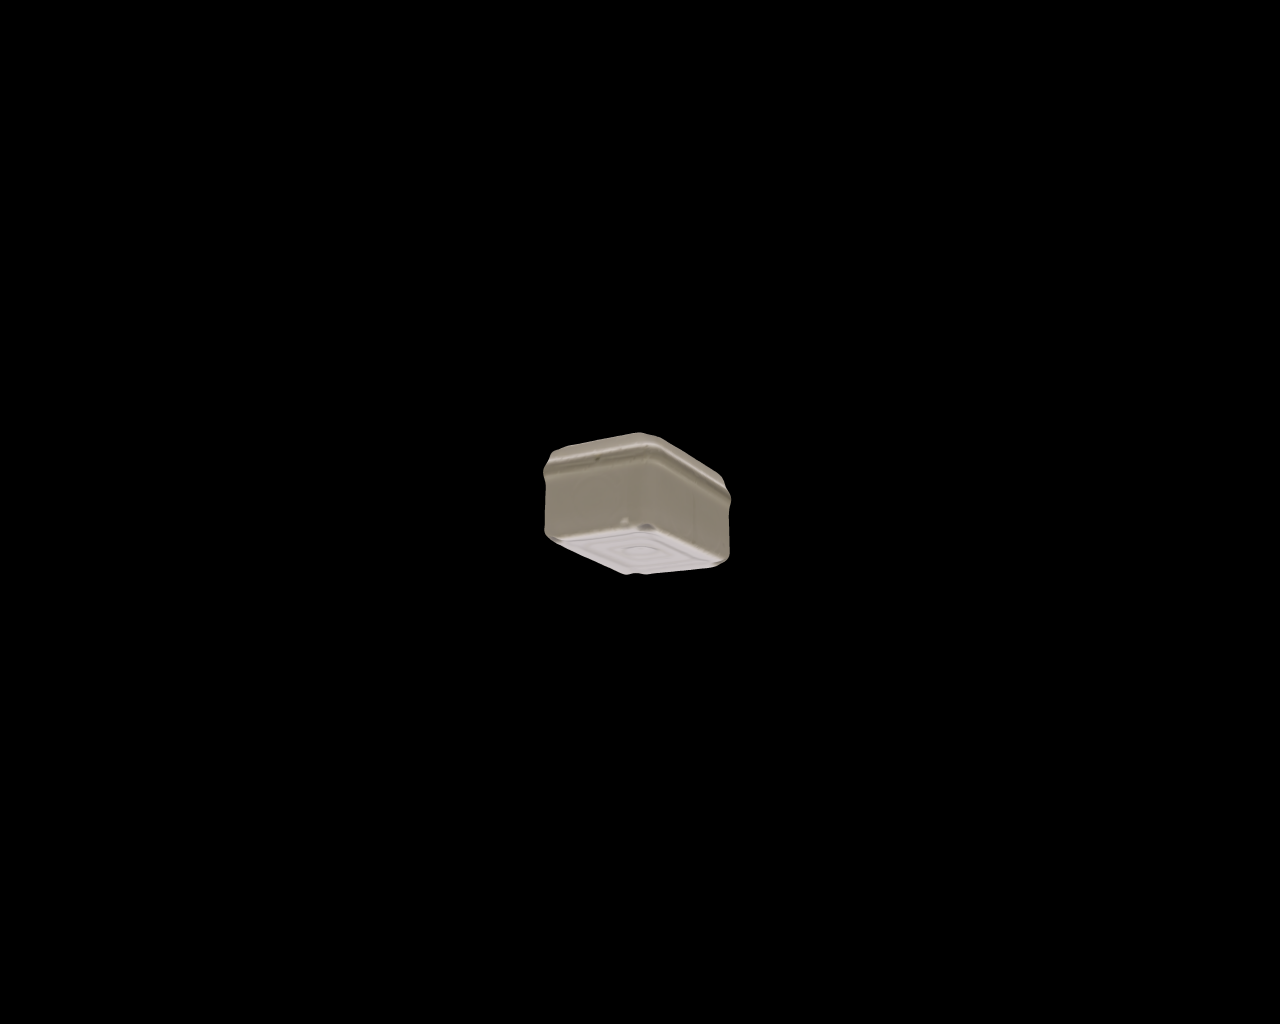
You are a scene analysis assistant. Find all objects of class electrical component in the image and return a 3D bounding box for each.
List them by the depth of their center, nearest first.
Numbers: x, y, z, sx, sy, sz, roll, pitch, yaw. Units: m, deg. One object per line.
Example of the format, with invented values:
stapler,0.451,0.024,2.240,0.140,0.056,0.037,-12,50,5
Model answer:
electrical component,0.001,-0.003,0.650,0.078,0.057,0.113,-8,-18,27
